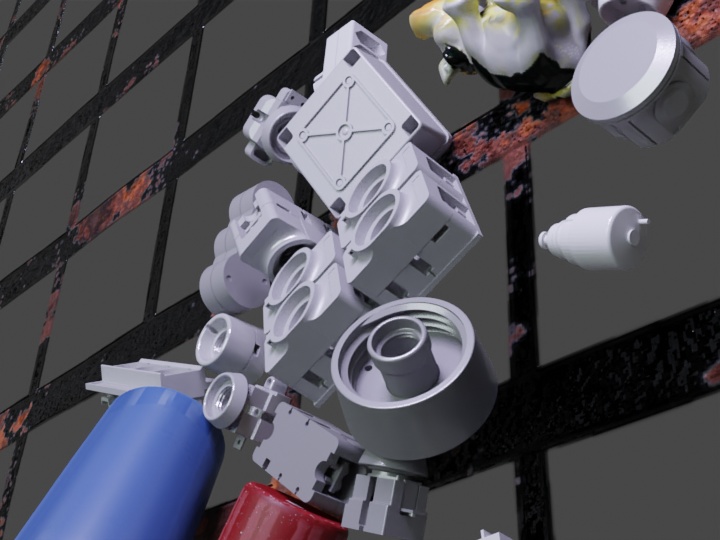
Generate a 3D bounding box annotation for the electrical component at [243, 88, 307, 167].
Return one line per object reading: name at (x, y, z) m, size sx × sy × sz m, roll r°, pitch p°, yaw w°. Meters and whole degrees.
electrical component at (-0.075, -0.135, 1.046) m, size 0.078 × 0.058 × 0.057 m, roll -58°, pitch 31°, yaw 3°

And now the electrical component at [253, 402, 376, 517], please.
electrical component at (-0.027, 0.140, 0.785) m, size 0.089 × 0.056 × 0.050 m, roll 22°, pitch 84°, yaw 56°

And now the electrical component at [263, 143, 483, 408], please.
electrical component at (0.000, 0.000, 0.828) m, size 0.186 × 0.060 × 0.105 m, roll -47°, pitch 23°, yaw 18°

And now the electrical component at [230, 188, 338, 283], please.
electrical component at (-0.057, -0.019, 0.909) m, size 0.050 × 0.089 × 0.055 m, roll -48°, pitch 36°, yaw 18°

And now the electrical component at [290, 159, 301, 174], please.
electrical component at (-0.023, -0.119, 0.979) m, size 0.081 × 0.043 × 0.043 m, roll -27°, pitch 47°, yaw 40°

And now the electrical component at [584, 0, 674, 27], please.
electrical component at (0.188, -0.210, 0.774) m, size 0.079 × 0.043 × 0.077 m, roll -5°, pitch 62°, yaw 51°

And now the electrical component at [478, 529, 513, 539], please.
electrical component at (0.071, 0.188, 0.633) m, size 0.055 × 0.048 × 0.066 m, roll -28°, pitch 45°, yaw 27°

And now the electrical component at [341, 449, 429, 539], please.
electrical component at (0.020, 0.150, 0.727) m, size 0.066 × 0.048 × 0.055 m, roll -5°, pitch 70°, yaw 51°

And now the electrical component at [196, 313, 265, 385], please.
electrical component at (-0.112, 0.070, 0.953) m, size 0.055 × 0.047 × 0.055 m, roll -31°, pitch 44°, yaw 36°

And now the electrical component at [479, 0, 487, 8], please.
electrical component at (0.095, -0.252, 0.909) m, size 0.061 × 0.061 × 0.096 m, roll -54°, pitch 35°, yaw 9°

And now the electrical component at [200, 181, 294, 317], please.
electrical component at (-0.091, -0.025, 0.977) m, size 0.074 × 0.052 × 0.138 m, roll -23°, pitch 39°, yaw 42°

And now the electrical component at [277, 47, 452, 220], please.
electrical component at (0.003, -0.108, 0.897) m, size 0.108 × 0.056 × 0.108 m, roll -47°, pitch 59°, yaw 18°

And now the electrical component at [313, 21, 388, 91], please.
electrical component at (-0.018, -0.175, 1.011) m, size 0.076 × 0.047 × 0.083 m, roll -27°, pitch 46°, yaw 40°

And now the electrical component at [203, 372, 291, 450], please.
electrical component at (-0.096, 0.114, 0.892) m, size 0.048 × 0.055 × 0.066 m, roll 10°, pitch 74°, yaw 55°

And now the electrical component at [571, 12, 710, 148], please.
electrical component at (0.184, -0.124, 0.709) m, size 0.080 × 0.051 × 0.080 m, roll -32°, pitch 43°, yaw 36°

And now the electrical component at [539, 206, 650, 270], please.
electrical component at (0.148, -0.020, 0.690) m, size 0.078 × 0.040 × 0.040 m, roll 0°, pitch 66°, yaw 53°

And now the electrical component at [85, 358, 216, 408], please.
electrical component at (-0.192, 0.120, 0.999) m, size 0.121 × 0.079 × 0.063 m, roll -1°, pitch 94°, yaw 52°

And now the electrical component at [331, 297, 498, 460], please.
electrical component at (0.033, 0.065, 0.717) m, size 0.108 × 0.060 × 0.108 m, roll -13°, pitch 40°, yaw 11°
